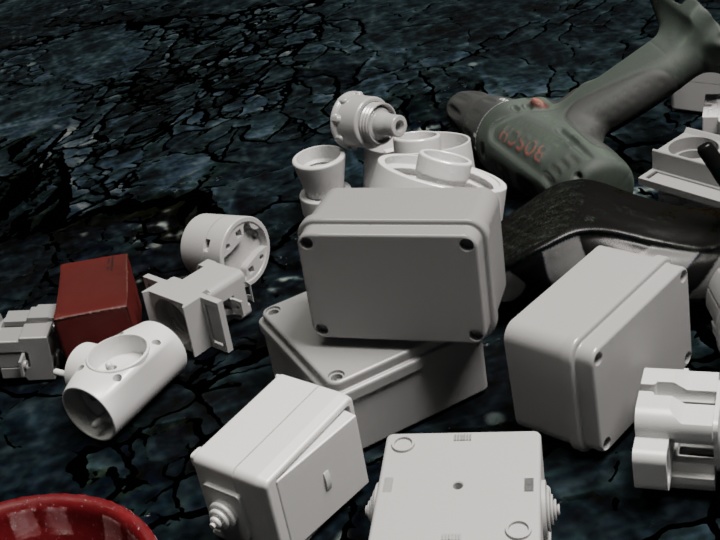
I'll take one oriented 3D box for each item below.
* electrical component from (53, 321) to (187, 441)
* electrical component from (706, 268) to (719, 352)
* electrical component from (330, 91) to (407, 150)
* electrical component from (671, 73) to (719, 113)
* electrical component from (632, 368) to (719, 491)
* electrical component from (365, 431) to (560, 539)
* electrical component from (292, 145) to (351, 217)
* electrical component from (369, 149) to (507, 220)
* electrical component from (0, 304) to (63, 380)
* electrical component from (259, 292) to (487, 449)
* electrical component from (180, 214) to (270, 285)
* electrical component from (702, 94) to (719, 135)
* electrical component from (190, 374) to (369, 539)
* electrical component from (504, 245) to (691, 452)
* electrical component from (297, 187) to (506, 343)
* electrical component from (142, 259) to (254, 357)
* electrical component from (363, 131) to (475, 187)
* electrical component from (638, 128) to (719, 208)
[{"bbox_3d":[-0.170,0.069,0.720,0.079,0.044,0.077,9,36,29],"label":"electrical component"},{"bbox_3d":[0.247,0.026,0.634,0.080,0.080,0.051,-7,26,6],"label":"electrical component"},{"bbox_3d":[0.010,-0.119,0.872,0.062,0.048,0.048,15,39,44],"label":"electrical component"},{"bbox_3d":[0.323,-0.179,0.966,0.096,0.061,0.062,15,39,35],"label":"electrical component"},{"bbox_3d":[0.181,0.086,0.578,0.057,0.058,0.078,1,32,23],"label":"electrical component"},{"bbox_3d":[0.053,0.127,0.554,0.100,0.048,0.099,-3,32,12],"label":"electrical component"},{"bbox_3d":[-0.030,-0.070,0.898,0.045,0.055,0.045,-7,31,4],"label":"electrical component"},{"bbox_3d":[0.058,-0.057,0.808,0.108,0.060,0.108,11,18,-3],"label":"electrical component"},{"bbox_3d":[-0.245,0.052,0.771,0.055,0.048,0.066,-2,31,-2],"label":"electrical component"},{"bbox_3d":[0.008,0.051,0.686,0.109,0.056,0.109,-23,33,-20],"label":"electrical component"},{"bbox_3d":[-0.106,-0.017,0.835,0.047,0.055,0.055,10,36,36],"label":"electrical component"},{"bbox_3d":[0.294,-0.106,0.861,0.048,0.055,0.066,3,33,20],"label":"electrical component"},{"bbox_3d":[-0.044,0.113,0.594,0.061,0.061,0.096,13,38,33],"label":"electrical component"},{"bbox_3d":[0.144,0.045,0.636,0.057,0.078,0.113,16,40,41],"label":"electrical component"},{"bbox_3d":[0.026,-0.003,0.636,0.113,0.078,0.057,1,30,18],"label":"electrical component"},{"bbox_3d":[-0.116,0.025,0.781,0.081,0.042,0.064,17,37,37],"label":"electrical component"},{"bbox_3d":[0.050,-0.082,0.909,0.099,0.064,0.099,-5,18,1],"label":"electrical component"},{"bbox_3d":[0.275,-0.053,0.771,0.079,0.063,0.121,-31,37,-30],"label":"electrical component"}]
